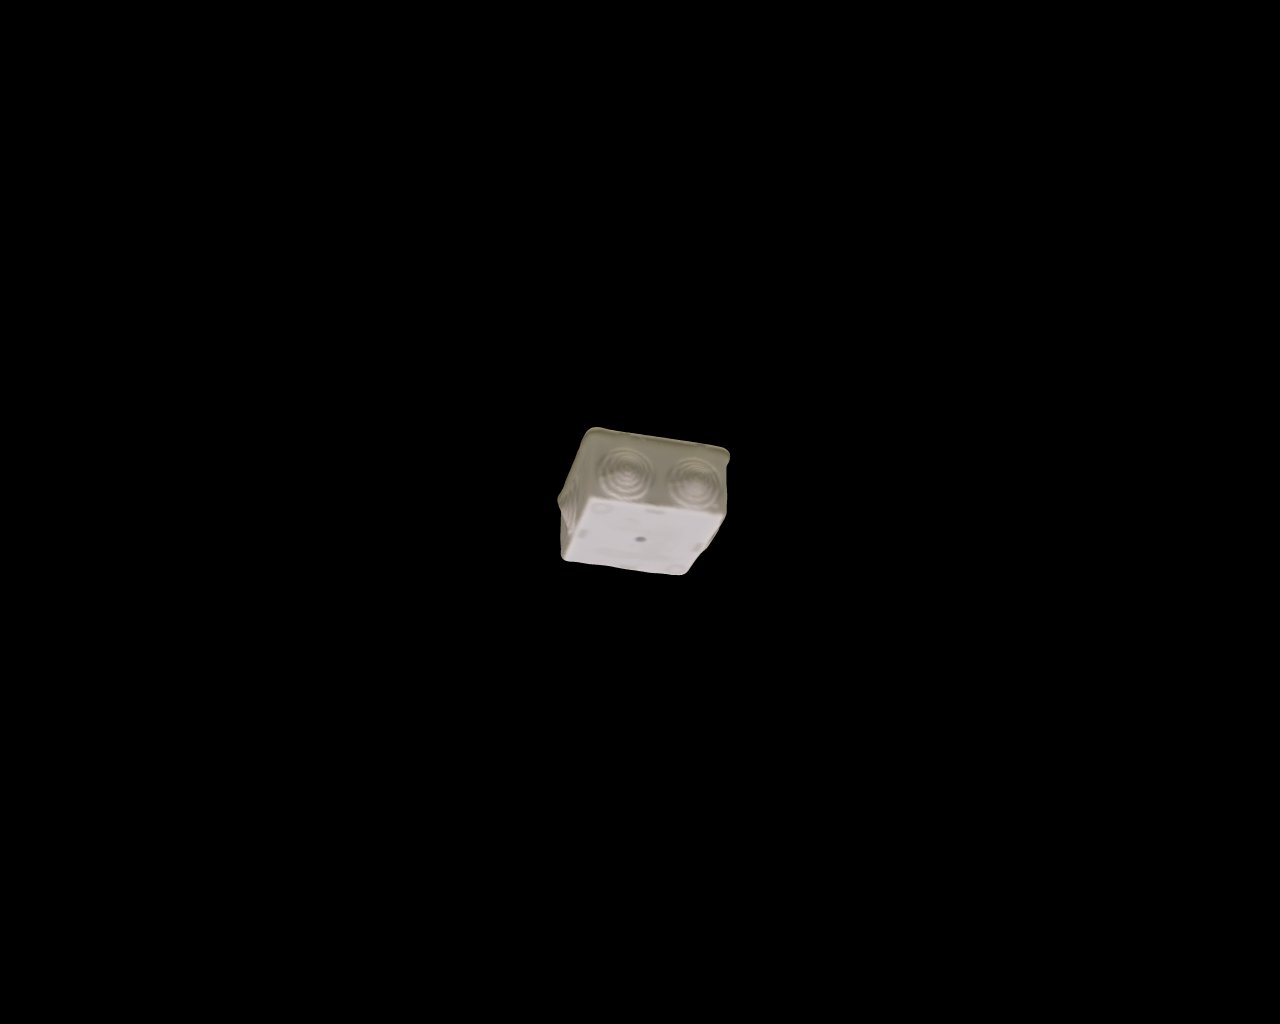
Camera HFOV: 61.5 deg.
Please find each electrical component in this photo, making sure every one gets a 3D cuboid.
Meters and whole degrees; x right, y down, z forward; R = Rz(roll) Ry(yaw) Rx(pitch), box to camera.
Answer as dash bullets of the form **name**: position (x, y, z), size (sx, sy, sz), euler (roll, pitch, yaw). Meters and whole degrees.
- **electrical component**: position (0.001, -0.003, 0.650), size (0.100, 0.048, 0.099), euler (8, -32, -14)
